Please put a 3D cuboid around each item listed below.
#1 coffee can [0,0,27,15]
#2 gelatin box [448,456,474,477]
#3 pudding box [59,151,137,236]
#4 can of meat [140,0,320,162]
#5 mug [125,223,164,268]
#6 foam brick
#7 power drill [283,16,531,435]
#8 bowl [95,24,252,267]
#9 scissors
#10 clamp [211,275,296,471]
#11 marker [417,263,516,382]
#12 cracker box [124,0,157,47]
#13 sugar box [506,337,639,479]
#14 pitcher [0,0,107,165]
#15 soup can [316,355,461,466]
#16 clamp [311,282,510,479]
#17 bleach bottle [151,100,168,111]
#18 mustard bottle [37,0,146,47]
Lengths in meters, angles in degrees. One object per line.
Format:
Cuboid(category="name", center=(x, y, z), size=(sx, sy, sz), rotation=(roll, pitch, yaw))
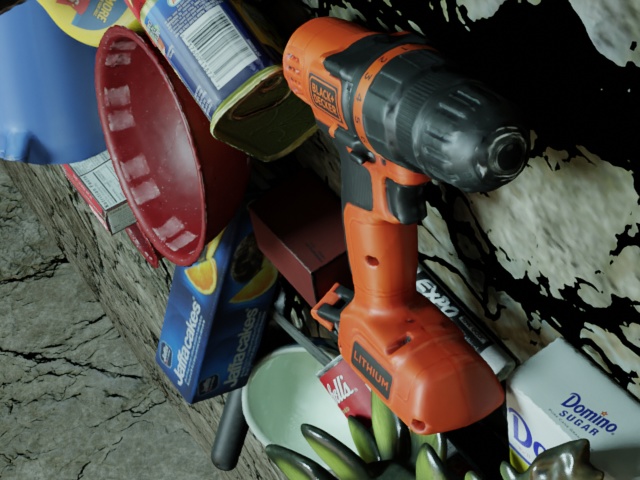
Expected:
Cuboid(category="coffee can", center=(-0.224, -0.210, 0.631), size=(0.140, 0.102, 0.103), rotation=(59, 164, -2))
Cuboid(category="gelatin box", center=(0.101, 0.206, 0.767), size=(0.030, 0.073, 0.089), rotation=(23, 143, 62))
Cuboid(category="pudding box", center=(-0.166, -0.067, 0.969), size=(0.090, 0.113, 0.039), rotation=(48, 159, 29))
Cuboid(category="can of meat", center=(-0.045, -0.100, 0.604), size=(0.084, 0.057, 0.102), rotation=(55, -168, 17))
Cuboid(category="mug", center=(-0.155, -0.043, 1.037), size=(0.117, 0.081, 0.093), rotation=(62, 164, -16))
Cuboid(category="foam brick", center=(-0.005, 0.001, 0.728), size=(0.078, 0.053, 0.051), rotation=(47, 162, 33))
Cuboid(category="power drill", center=(0.045, -0.005, 0.506), size=(0.185, 0.057, 0.188), rotation=(-135, 33, -58))
Cuboid(category="bowl", center=(-0.090, -0.066, 0.700), size=(0.162, 0.055, 0.162), rotation=(43, 143, 44))
Cuboid(category="scissors", center=(0.045, 0.122, 0.809), size=(0.201, 0.016, 0.096), rotation=(48, 158, -12))
Cuboid(category="clamp", center=(-0.046, 0.083, 0.942), size=(0.036, 0.164, 0.210), rotation=(19, 129, 13))
Cuboid(category="marker", center=(0.070, 0.037, 0.637), size=(0.121, 0.020, 0.020), rotation=(48, 162, 30))
Cuboid(category="cracker box", center=(-0.125, -0.239, 0.594), size=(0.214, 0.072, 0.164), rotation=(53, 163, 15))
Cuboid(category="sugar box", center=(0.144, 0.140, 0.565), size=(0.093, 0.048, 0.176), rotation=(44, 161, 40))
Cuboid(category="pitcher", center=(-0.230, -0.196, 0.866), size=(0.149, 0.144, 0.243), rotation=(47, 149, 38))
Cuboid(category="soup can", center=(0.054, 0.117, 0.749), size=(0.102, 0.068, 0.068), rotation=(54, 164, 9))
Cuboid(category="clamp", center=(0.069, 0.094, 0.682), size=(0.172, 0.039, 0.120), rotation=(37, 153, 26))
Cuboid(category="bleach bottle", center=(-0.095, -0.055, 0.875), size=(0.103, 0.068, 0.251), rotation=(46, 163, 38))
Cuboid(category="mustard bottle", center=(-0.153, -0.185, 0.715), size=(0.191, 0.096, 0.058), rotation=(33, -169, -3))
